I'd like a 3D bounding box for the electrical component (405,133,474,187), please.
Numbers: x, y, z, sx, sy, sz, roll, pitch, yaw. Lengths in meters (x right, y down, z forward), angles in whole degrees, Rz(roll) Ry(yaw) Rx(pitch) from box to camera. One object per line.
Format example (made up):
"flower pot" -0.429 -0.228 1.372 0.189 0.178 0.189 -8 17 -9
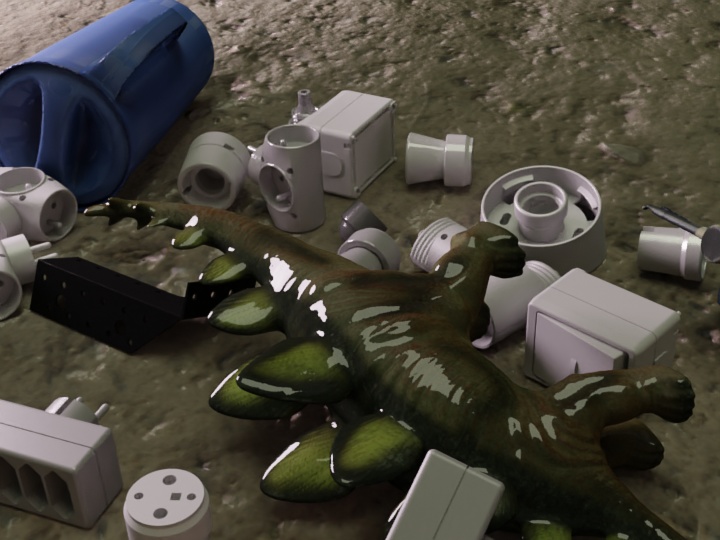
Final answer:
"electrical component" 0.068 -0.094 0.922 0.055 0.045 0.045 4 34 8

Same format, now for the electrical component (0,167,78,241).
"electrical component" -0.284 -0.046 0.868 0.077 0.044 0.079 18 40 25

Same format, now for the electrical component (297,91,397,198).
"electrical component" -0.010 -0.114 0.941 0.061 0.061 0.096 15 37 24

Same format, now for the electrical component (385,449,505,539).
"electrical component" 0.048 0.137 0.490 0.076 0.047 0.083 25 77 11

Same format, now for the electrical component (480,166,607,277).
"electrical component" 0.140 -0.033 0.830 0.099 0.064 0.099 -5 46 6

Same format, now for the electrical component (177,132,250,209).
"electrical component" -0.123 -0.081 0.904 0.055 0.055 0.047 3 37 8

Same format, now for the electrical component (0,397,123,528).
"electrical component" -0.179 0.102 0.638 0.083 0.047 0.075 11 36 19

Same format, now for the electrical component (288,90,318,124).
"electrical component" -0.048 -0.132 0.970 0.035 0.061 0.035 -2 34 1

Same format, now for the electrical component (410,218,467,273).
"electrical component" 0.072 -0.009 0.795 0.043 0.043 0.081 -24 40 -30

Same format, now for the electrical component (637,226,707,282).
"electrical component" 0.233 -0.014 0.798 0.046 0.040 0.040 8 35 24

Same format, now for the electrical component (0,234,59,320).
"electrical component" -0.267 -0.004 0.805 0.079 0.043 0.077 -19 37 -24

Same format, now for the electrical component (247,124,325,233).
"electrical component" -0.065 -0.080 0.879 0.079 0.077 0.044 26 43 37

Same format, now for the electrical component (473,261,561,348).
"electrical component" 0.109 0.019 0.750 0.081 0.043 0.043 -24 40 -30

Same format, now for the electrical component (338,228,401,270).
"electrical component" 0.000 0.000 0.784 0.045 0.045 0.055 15 37 23

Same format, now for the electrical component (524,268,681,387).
"electrical component" 0.146 0.047 0.690 0.096 0.061 0.061 27 43 36

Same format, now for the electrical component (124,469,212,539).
"electrical component" -0.100 0.139 0.570 0.045 0.055 0.045 -1 34 1
